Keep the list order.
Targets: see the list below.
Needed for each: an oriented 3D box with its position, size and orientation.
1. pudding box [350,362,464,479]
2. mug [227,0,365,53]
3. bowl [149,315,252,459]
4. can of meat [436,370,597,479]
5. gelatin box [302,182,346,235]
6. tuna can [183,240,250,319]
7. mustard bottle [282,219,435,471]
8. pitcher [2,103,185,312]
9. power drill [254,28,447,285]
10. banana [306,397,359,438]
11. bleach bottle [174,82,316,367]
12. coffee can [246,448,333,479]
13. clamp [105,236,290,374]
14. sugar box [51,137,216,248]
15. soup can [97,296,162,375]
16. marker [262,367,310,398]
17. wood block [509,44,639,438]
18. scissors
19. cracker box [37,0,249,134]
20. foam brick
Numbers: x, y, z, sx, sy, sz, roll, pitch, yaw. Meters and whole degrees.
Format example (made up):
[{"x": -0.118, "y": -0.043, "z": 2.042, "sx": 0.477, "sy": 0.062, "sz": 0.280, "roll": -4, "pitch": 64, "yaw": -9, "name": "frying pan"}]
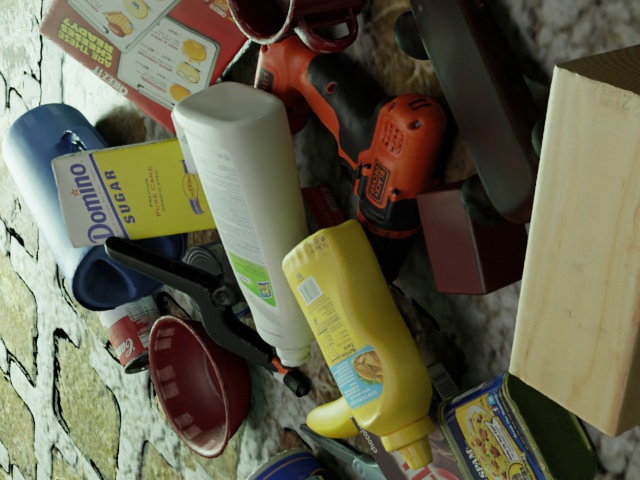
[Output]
[{"x": 0.090, "y": 0.168, "z": 0.865, "sx": 0.090, "sy": 0.039, "sz": 0.113, "roll": -39, "pitch": 74, "yaw": 33, "name": "pudding box"}, {"x": -0.011, "y": -0.194, "z": 0.826, "sx": 0.117, "sy": 0.081, "sz": 0.093, "roll": 59, "pitch": 143, "yaw": 18, "name": "mug"}, {"x": -0.122, "y": 0.150, "z": 1.152, "sx": 0.162, "sy": 0.055, "sz": 0.162, "roll": 27, "pitch": 126, "yaw": 45, "name": "bowl"}, {"x": 0.146, "y": 0.148, "z": 0.789, "sx": 0.084, "sy": 0.057, "sz": 0.102, "roll": -42, "pitch": 70, "yaw": 51, "name": "can of meat"}, {"x": -0.006, "y": 0.001, "z": 0.952, "sx": 0.073, "sy": 0.030, "sz": 0.089, "roll": 63, "pitch": 145, "yaw": 14, "name": "gelatin box"}, {"x": -0.105, "y": 0.044, "z": 1.102, "sx": 0.086, "sy": 0.033, "sz": 0.086, "roll": 27, "pitch": 125, "yaw": 45, "name": "tuna can"}, {"x": 0.038, "y": 0.086, "z": 0.821, "sx": 0.191, "sy": 0.058, "sz": 0.096, "roll": 65, "pitch": 150, "yaw": 9, "name": "mustard bottle"}, {"x": -0.262, "y": -0.053, "z": 1.195, "sx": 0.149, "sy": 0.144, "sz": 0.243, "roll": -47, "pitch": 58, "yaw": 12, "name": "pitcher"}, {"x": 0.019, "y": -0.073, "z": 0.866, "sx": 0.188, "sy": 0.057, "sz": 0.185, "roll": 44, "pitch": 139, "yaw": 31, "name": "power drill"}, {"x": 0.037, "y": 0.131, "z": 0.948, "sx": 0.070, "sy": 0.037, "sz": 0.198, "roll": 60, "pitch": 144, "yaw": 33, "name": "banana"}, {"x": -0.050, "y": -0.003, "z": 0.912, "sx": 0.103, "sy": 0.068, "sz": 0.251, "roll": 27, "pitch": 137, "yaw": 49, "name": "bleach bottle"}, {"x": -0.006, "y": 0.283, "z": 1.014, "sx": 0.140, "sy": 0.102, "sz": 0.103, "roll": 44, "pitch": 137, "yaw": 33, "name": "coffee can"}, {"x": -0.084, "y": 0.038, "z": 1.013, "sx": 0.165, "sy": 0.036, "sz": 0.210, "roll": -35, "pitch": 105, "yaw": 29, "name": "clamp"}, {"x": -0.166, "y": -0.050, "z": 1.042, "sx": 0.048, "sy": 0.176, "sz": 0.093, "roll": -62, "pitch": -38, "yaw": -76, "name": "sugar box"}, {"x": -0.218, "y": 0.096, "z": 1.249, "sx": 0.102, "sy": 0.068, "sz": 0.069, "roll": 61, "pitch": 143, "yaw": 17, "name": "soup can"}, {"x": -0.051, "y": 0.123, "z": 1.076, "sx": 0.121, "sy": 0.020, "sz": 0.020, "roll": 33, "pitch": 129, "yaw": 42, "name": "marker"}, {"x": 0.186, "y": -0.002, "z": 0.638, "sx": 0.090, "sy": 0.090, "sz": 0.206, "roll": 32, "pitch": 129, "yaw": 43, "name": "wood block"}, {"x": 0.049, "y": 0.198, "z": 0.977, "sx": 0.202, "sy": 0.016, "sz": 0.096, "roll": 39, "pitch": 132, "yaw": 37, "name": "scissors"}, {"x": -0.141, "y": -0.212, "z": 0.950, "sx": 0.164, "sy": 0.072, "sz": 0.214, "roll": 38, "pitch": 144, "yaw": -10, "name": "cracker box"}, {"x": 0.112, "y": -0.004, "z": 0.771, "sx": 0.051, "sy": 0.052, "sz": 0.078, "roll": -6, "pitch": 99, "yaw": 54, "name": "foam brick"}]
